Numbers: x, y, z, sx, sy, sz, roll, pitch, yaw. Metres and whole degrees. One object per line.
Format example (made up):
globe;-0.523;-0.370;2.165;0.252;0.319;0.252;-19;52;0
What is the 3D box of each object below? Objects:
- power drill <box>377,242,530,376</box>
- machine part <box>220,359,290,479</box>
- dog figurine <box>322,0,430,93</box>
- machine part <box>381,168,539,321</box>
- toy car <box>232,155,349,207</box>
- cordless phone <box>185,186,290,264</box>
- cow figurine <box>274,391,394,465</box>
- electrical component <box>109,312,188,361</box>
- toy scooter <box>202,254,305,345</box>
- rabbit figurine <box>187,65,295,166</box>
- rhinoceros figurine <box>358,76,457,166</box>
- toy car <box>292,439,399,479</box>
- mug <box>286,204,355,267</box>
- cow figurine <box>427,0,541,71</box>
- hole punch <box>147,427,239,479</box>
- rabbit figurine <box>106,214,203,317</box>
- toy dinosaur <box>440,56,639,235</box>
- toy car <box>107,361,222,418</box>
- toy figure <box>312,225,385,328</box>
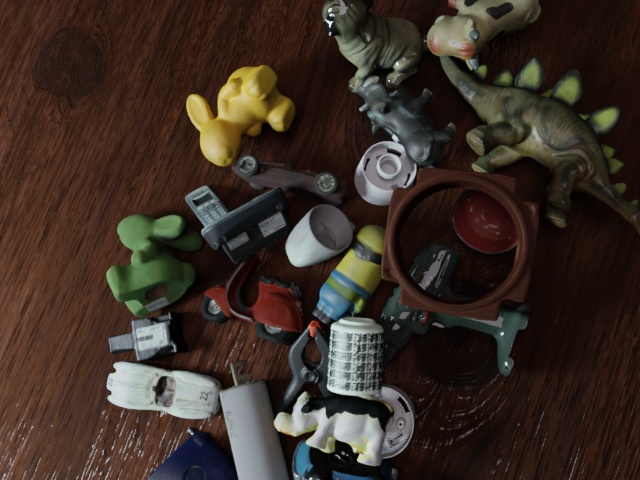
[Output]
power drill;0.199;0.133;0.827;0.207;0.086;0.232;22;86;20
machine part;-0.103;0.310;0.842;0.079;0.079;0.243;-17;79;7
dog figurine;0.098;-0.336;0.864;0.172;0.190;0.121;-22;77;4
machine part;0.193;0.004;0.753;0.201;0.087;0.201;9;91;16
toy car;-0.048;-0.102;0.901;0.202;0.089;0.053;15;84;13
cordless phone;-0.145;-0.058;0.910;0.146;0.088;0.184;-31;41;-13
cow figurine;0.019;0.260;0.785;0.168;0.068;0.098;12;73;16
electrical component;-0.292;0.169;0.915;0.119;0.047;0.075;-17;78;7
toy scooter;-0.100;0.088;0.885;0.184;0.075;0.135;16;82;17
rabbit figurine;-0.152;-0.207;0.912;0.163;0.121;0.173;19;74;25
rhinoceros figurine;0.134;-0.194;0.873;0.112;0.073;0.190;-24;64;-19
toy car;0.033;0.368;0.805;0.162;0.109;0.102;12;106;0
mug;-0.002;-0.003;0.874;0.107;0.109;0.081;-36;78;46
cow figurine;0.258;-0.342;0.851;0.195;0.085;0.127;-25;49;-9
hole punch;-0.196;0.378;0.843;0.142;0.092;0.116;39;85;17
rabbit figurine;-0.287;0.016;0.911;0.159;0.121;0.170;-28;62;1
toy dinosaur;0.326;-0.180;0.846;0.198;0.105;0.472;-43;71;-8
toy car;-0.261;0.248;0.891;0.202;0.056;0.073;6;81;10
toy figure;0.059;0.060;0.852;0.082;0.089;0.180;37;86;6
